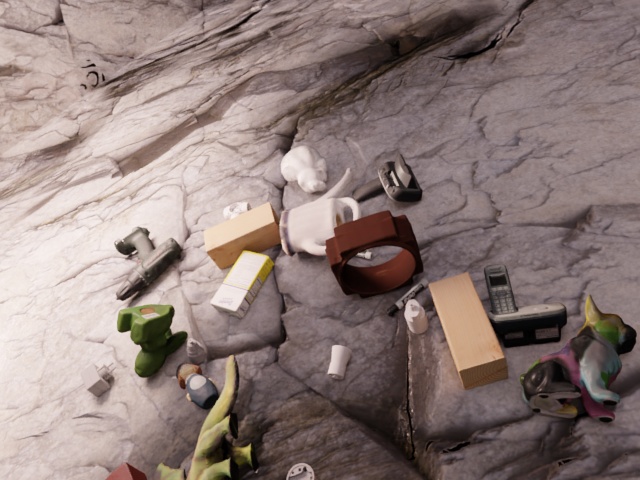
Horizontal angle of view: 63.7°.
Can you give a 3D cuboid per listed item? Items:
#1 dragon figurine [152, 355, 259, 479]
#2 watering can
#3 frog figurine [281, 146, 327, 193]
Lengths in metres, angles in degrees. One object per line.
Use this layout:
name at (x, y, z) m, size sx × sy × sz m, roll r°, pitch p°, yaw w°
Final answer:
dragon figurine at (-0.248, 0.455, 1.034) m, size 0.241 × 0.120 × 0.420 m, roll -26°, pitch 44°, yaw 12°
watering can at (0.004, -0.071, 1.408) m, size 0.223 × 0.102 × 0.356 m, roll -13°, pitch 38°, yaw 14°
frog figurine at (-0.044, -0.208, 1.544) m, size 0.137 × 0.120 × 0.163 m, roll -8°, pitch 32°, yaw -9°
